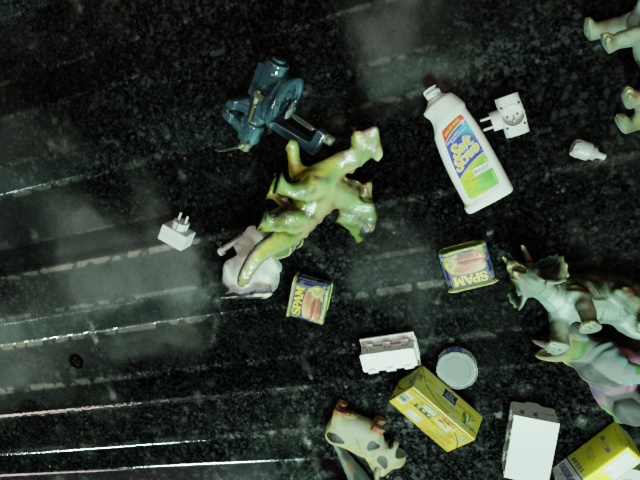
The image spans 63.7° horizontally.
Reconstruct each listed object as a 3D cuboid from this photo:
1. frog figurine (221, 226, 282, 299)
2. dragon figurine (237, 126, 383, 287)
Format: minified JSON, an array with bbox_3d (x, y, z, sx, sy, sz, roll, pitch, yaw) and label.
[{"bbox_3d":[-0.154,0.051,1.155,0.122,0.137,0.161,19,66,-59],"label":"frog figurine"},{"bbox_3d":[0.003,-0.052,1.032,0.124,0.242,0.403,-104,-146,-62],"label":"dragon figurine"}]
